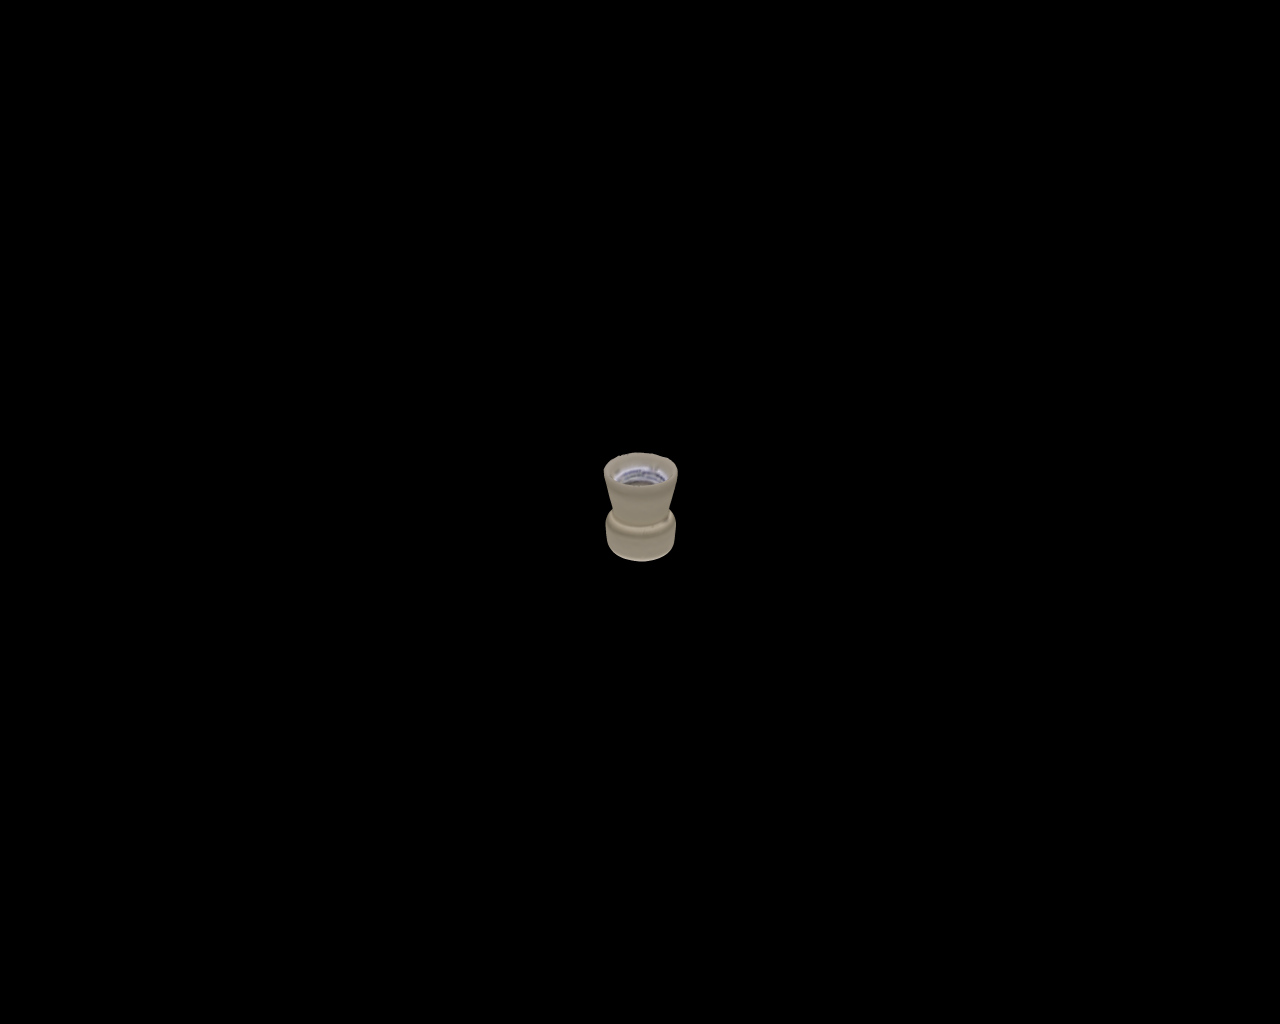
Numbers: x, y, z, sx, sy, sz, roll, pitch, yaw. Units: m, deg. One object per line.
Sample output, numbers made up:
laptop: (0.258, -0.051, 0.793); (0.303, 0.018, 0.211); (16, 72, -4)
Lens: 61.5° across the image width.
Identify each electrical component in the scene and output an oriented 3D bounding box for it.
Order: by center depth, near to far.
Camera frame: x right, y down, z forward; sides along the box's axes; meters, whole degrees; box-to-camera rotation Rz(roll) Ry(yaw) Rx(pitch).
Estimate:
electrical component: (0.001, -0.003, 0.650); (0.045, 0.055, 0.045); (0, 31, 0)
